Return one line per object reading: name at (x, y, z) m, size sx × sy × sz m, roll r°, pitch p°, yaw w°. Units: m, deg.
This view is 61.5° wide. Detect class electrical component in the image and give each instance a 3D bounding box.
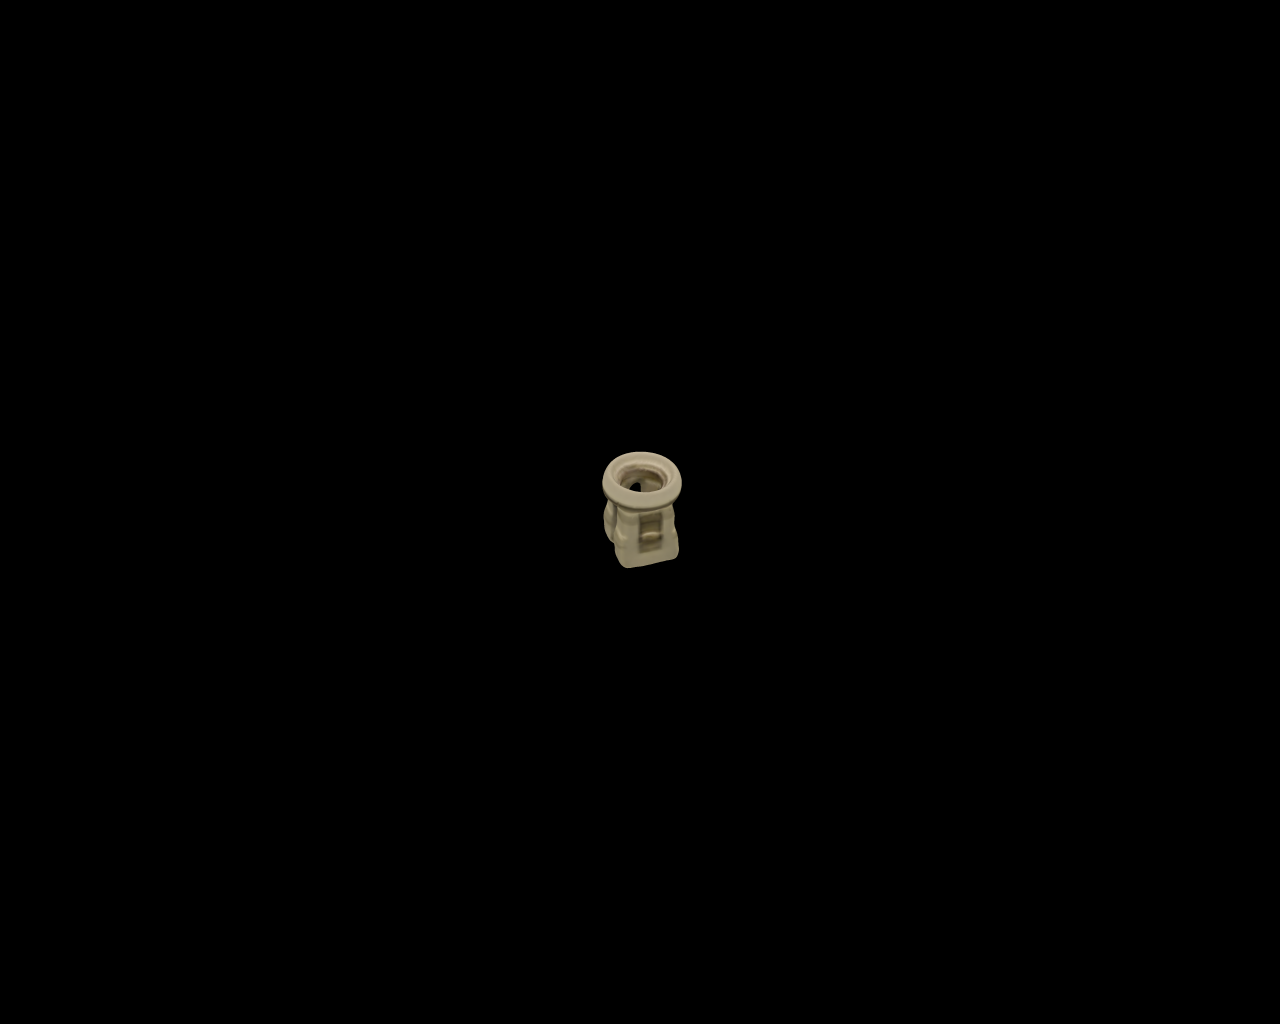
electrical component at (0.001, -0.003, 0.650) m, size 0.048 × 0.055 × 0.066 m, roll -11°, pitch 39°, yaw -14°
